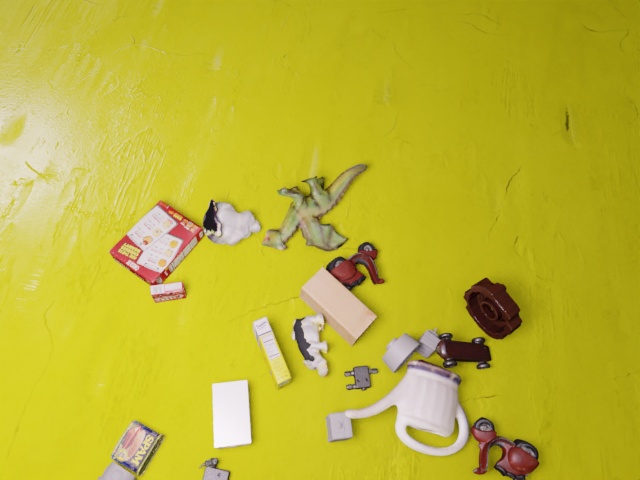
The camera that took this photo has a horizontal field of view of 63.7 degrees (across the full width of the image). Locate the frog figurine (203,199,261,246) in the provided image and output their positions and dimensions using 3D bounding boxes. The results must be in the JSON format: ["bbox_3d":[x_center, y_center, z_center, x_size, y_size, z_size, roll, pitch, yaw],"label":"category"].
[{"bbox_3d":[-0.267,-0.050,1.556,0.159,0.120,0.140,4,46,-45],"label":"frog figurine"}]

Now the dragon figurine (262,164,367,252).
[{"bbox_3d":[0.005,-0.081,1.607,0.412,0.121,0.244,-19,83,-14],"label":"dragon figurine"}]

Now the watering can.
[{"bbox_3d":[0.242,0.417,1.335,0.346,0.102,0.229,23,62,-11],"label":"watering can"}]
